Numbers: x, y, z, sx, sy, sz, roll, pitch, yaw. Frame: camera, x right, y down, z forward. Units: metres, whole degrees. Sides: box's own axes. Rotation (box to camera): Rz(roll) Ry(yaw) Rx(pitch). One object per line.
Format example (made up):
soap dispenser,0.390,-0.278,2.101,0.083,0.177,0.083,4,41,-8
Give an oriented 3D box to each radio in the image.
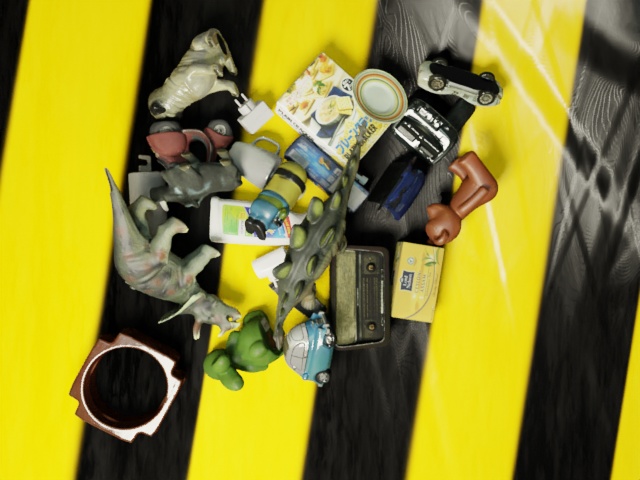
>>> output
radio,0.087,0.125,1.194,0.131,0.073,0.229,0,91,-5

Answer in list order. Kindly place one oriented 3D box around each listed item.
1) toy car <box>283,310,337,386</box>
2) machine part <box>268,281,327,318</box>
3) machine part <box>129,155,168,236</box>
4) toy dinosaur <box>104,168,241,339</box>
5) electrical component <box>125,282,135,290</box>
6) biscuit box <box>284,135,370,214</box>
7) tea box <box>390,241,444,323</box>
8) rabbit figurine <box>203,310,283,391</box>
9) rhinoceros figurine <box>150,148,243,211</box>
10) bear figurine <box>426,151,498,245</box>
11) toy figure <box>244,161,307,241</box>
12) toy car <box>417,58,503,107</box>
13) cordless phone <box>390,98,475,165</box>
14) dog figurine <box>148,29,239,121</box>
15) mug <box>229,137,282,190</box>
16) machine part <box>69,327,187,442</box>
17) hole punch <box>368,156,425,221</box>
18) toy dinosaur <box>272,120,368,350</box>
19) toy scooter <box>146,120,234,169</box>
toy car,-0.027,0.231,1.144,0.103,0.109,0.161,0,121,-14
machine part,-0.043,0.125,1.202,0.084,0.039,0.139,-44,92,-9
machine part,-0.366,-0.060,1.151,0.079,0.079,0.243,-3,90,-5
toy dinosaur,-0.324,0.049,1.071,0.404,0.131,0.192,43,73,-34
electrical component,-0.395,0.079,1.176,0.094,0.021,0.063,31,88,-5
biscuit box,0.013,-0.144,1.191,0.202,0.063,0.059,40,87,-4
tea box,0.213,0.092,1.209,0.098,0.068,0.169,8,91,-6
rabbit figurine,-0.174,0.256,1.147,0.170,0.159,0.121,-30,103,11
rhinoceros figurine,-0.257,-0.121,1.108,0.190,0.073,0.111,-15,127,-10
bear figurine,0.293,-0.084,1.194,0.196,0.120,0.132,-40,90,2
toy figure,-0.088,-0.085,1.121,0.082,0.089,0.180,36,60,0
toy car,0.318,-0.353,1.213,0.202,0.056,0.073,15,58,-6
cordless phone,0.263,-0.277,1.216,0.146,0.089,0.184,40,75,-2
dog figurine,-0.287,-0.356,1.154,0.191,0.121,0.172,-16,55,13
mug,-0.142,-0.178,1.170,0.107,0.081,0.109,26,84,1
machine part,-0.405,0.303,1.146,0.201,0.087,0.201,28,86,-5
hole punch,0.180,-0.105,1.185,0.092,0.116,0.142,37,87,-13
toy dinosaur,-0.002,-0.003,1.063,0.105,0.198,0.471,21,89,6
toy scooter,-0.277,-0.189,1.161,0.184,0.075,0.135,-4,92,-10
